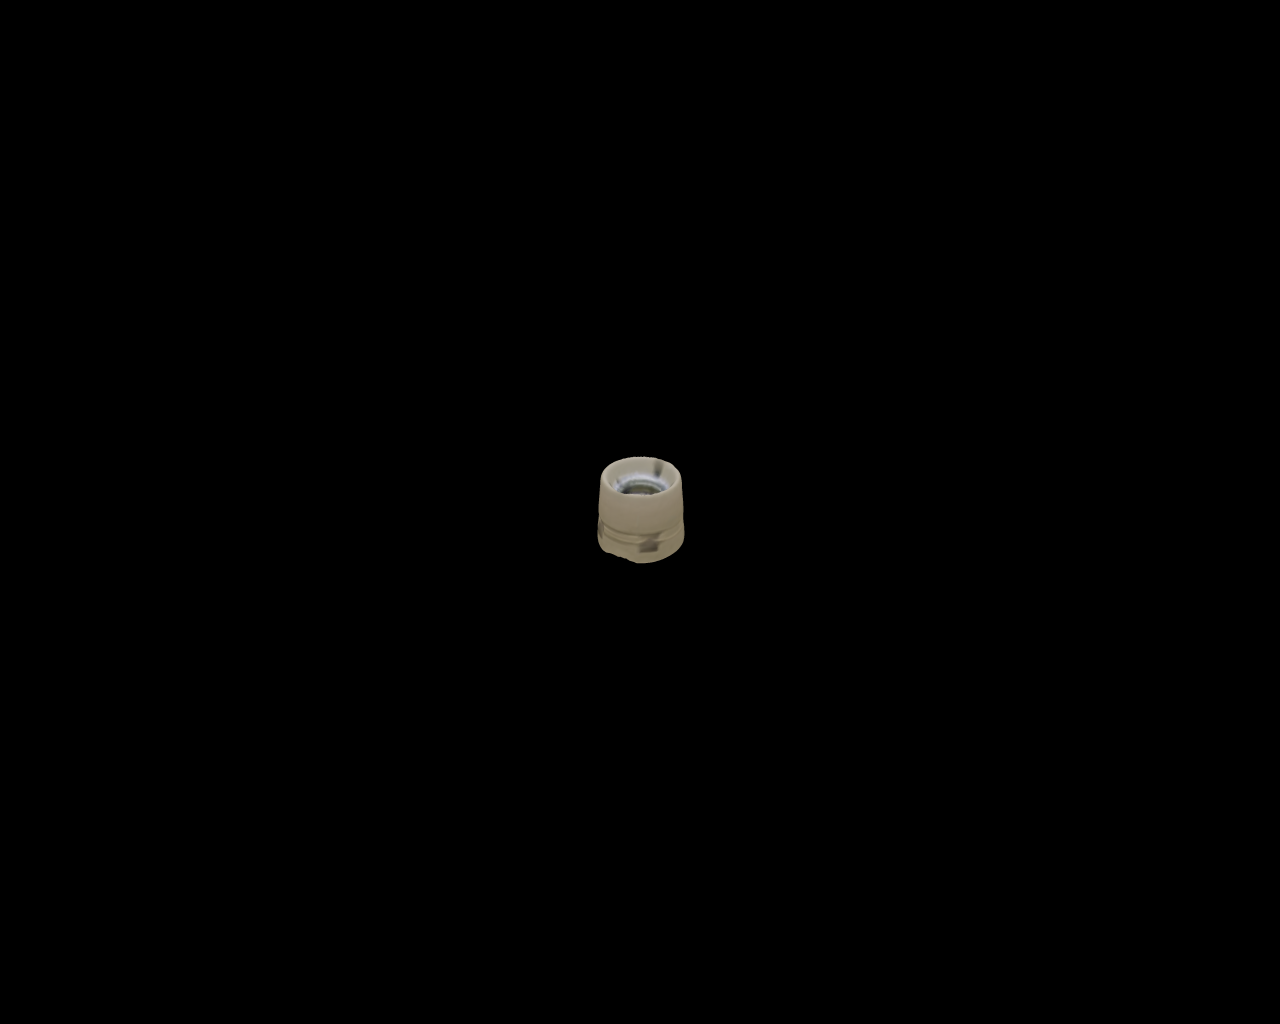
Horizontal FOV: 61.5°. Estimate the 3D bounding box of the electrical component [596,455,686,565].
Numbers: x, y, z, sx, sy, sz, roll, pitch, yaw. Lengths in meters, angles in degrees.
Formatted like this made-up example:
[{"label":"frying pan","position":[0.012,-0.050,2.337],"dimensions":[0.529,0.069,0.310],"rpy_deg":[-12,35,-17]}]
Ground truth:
[{"label":"electrical component","position":[0.001,-0.003,0.650],"dimensions":[0.055,0.047,0.055],"rpy_deg":[0,33,0]}]
